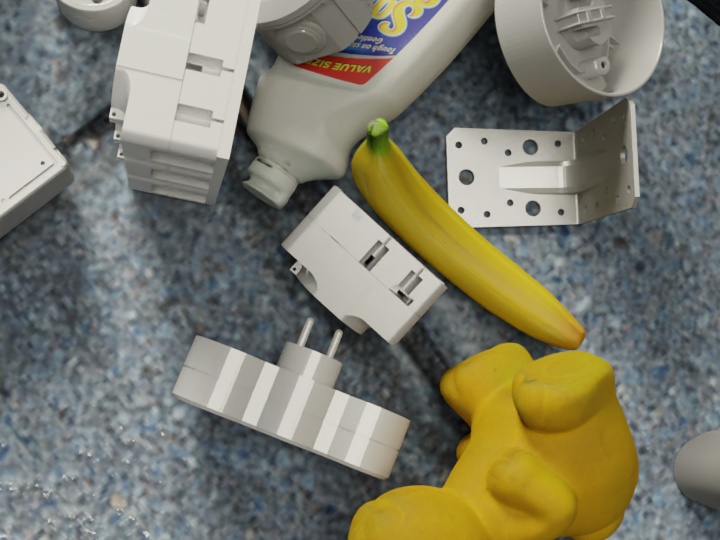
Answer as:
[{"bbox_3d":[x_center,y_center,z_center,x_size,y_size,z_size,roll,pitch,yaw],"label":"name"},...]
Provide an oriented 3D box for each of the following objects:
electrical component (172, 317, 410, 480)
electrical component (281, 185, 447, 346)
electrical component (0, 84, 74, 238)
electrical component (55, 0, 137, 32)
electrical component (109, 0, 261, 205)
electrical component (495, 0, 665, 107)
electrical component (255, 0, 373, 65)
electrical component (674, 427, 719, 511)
[{"bbox_3d":[-0.034,0.066,0.642,0.138,0.052,0.073,23,81,-7],"label":"electrical component"},{"bbox_3d":[0.000,0.000,0.648,0.089,0.050,0.055,42,93,-1],"label":"electrical component"},{"bbox_3d":[-0.221,-0.050,0.617,0.096,0.061,0.061,-40,92,-11],"label":"electrical component"},{"bbox_3d":[-0.160,-0.174,0.647,0.055,0.047,0.055,1,84,-9],"label":"electrical component"},{"bbox_3d":[-0.099,-0.095,0.597,0.062,0.150,0.089,12,83,-9],"label":"electrical component"},{"bbox_3d":[0.127,-0.146,0.633,0.099,0.064,0.099,12,74,-45],"label":"electrical component"},{"bbox_3d":[-0.033,-0.162,0.617,0.080,0.051,0.080,-15,57,25],"label":"electrical component"},{"bbox_3d":[0.248,0.136,0.669,0.079,0.077,0.044,32,80,-6],"label":"electrical component"}]
